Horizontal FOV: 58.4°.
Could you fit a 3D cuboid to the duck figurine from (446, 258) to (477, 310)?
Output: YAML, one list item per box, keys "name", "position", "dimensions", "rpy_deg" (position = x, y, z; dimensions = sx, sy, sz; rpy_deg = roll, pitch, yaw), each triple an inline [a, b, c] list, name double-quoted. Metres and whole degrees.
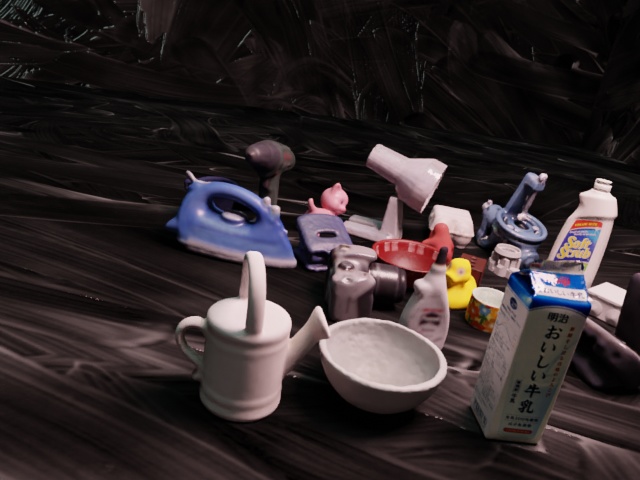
- name: "duck figurine"
  position: [0.257, 0.075, 1.065]
  dimensions: [0.105, 0.086, 0.077]
  rpy_deg: [-10, 29, -42]

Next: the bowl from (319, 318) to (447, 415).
- name: "bowl"
  position: [0.075, 0.173, 0.743]
  dimensions: [0.167, 0.075, 0.167]
  rpy_deg: [9, 21, -3]

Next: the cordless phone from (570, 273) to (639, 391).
- name: "cordless phone"
  position: [0.452, 0.124, 0.887]
  dimensions: [0.094, 0.185, 0.147]
  rpy_deg: [0, 23, -23]

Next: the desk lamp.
- name: "desk lamp"
  position: [0.168, -0.100, 1.300]
  dimensions: [0.202, 0.213, 0.118]
  rpy_deg: [16, 22, 16]

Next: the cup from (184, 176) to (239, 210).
- name: "cup"
  position: [-0.238, -0.083, 1.239]
  dimensions: [0.118, 0.095, 0.091]
  rpy_deg: [9, 21, -2]

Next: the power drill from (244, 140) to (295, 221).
- name: "power drill"
  position: [-0.114, -0.112, 1.210]
  dimensions: [0.075, 0.208, 0.230]
  rpy_deg: [13, 21, 10]

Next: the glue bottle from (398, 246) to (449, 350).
- name: "glue bottle"
  position: [0.166, 0.089, 0.863]
  dimensions: [0.078, 0.173, 0.037]
  rpy_deg: [2, 22, -20]

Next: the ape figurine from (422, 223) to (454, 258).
- name: "ape figurine"
  position: [0.257, 0.006, 1.237]
  dimensions: [0.078, 0.092, 0.076]
  rpy_deg: [7, 21, -6]

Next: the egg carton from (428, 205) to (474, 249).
- name: "egg carton"
  position: [0.318, -0.035, 1.402]
  dimensions: [0.107, 0.069, 0.150]
  rpy_deg: [11, 21, 4]

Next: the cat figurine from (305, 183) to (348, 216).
- name: "cat figurine"
  position: [0.015, -0.075, 1.301]
  dimensions: [0.128, 0.118, 0.067]
  rpy_deg: [-11, 29, -43]

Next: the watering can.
- name: "watering can"
  position: [-0.077, 0.105, 0.680]
  dimensions: [0.173, 0.194, 0.100]
  rpy_deg: [-4, 25, -32]

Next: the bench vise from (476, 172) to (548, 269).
- name: "bench vise"
  position: [0.439, -0.064, 1.322]
  dimensions: [0.122, 0.220, 0.206]
  rpy_deg: [-7, 26, -36]

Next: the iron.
- name: "iron"
  position: [-0.158, -0.041, 1.100]
  dimensions: [0.258, 0.141, 0.119]
  rpy_deg: [14, 21, 10]

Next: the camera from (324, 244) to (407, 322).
- name: "camera"
  position: [0.080, 0.069, 0.979]
  dimensions: [0.137, 0.101, 0.143]
  rpy_deg: [8, 21, -6]

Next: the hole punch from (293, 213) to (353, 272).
- name: "hole punch"
  position: [0.010, 0.004, 1.130]
  dimensions: [0.109, 0.091, 0.100]
  rpy_deg: [-2, 24, -28]
